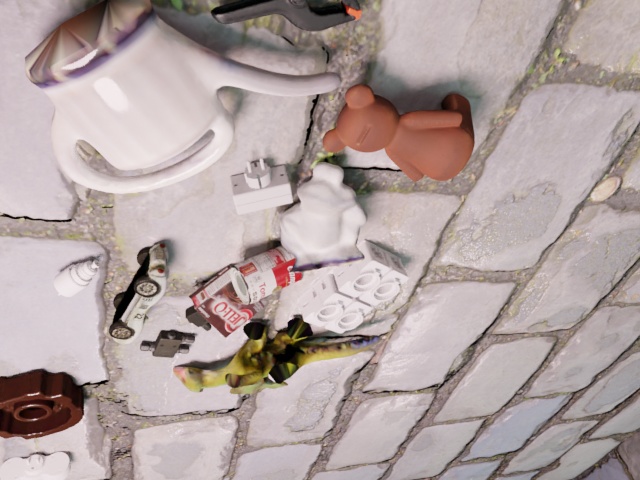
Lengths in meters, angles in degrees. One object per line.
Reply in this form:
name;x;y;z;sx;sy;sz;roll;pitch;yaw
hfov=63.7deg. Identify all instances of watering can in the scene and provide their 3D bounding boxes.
watering can;-0.165;-0.174;0.584;0.346;0.106;0.220;-26;135;8

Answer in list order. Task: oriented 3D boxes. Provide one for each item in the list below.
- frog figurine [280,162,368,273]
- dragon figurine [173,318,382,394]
frog figurine;0.002;-0.040;0.799;0.137;0.123;0.158;-5;97;18
dragon figurine;-0.094;0.263;1.076;0.410;0.125;0.238;0;151;-17
